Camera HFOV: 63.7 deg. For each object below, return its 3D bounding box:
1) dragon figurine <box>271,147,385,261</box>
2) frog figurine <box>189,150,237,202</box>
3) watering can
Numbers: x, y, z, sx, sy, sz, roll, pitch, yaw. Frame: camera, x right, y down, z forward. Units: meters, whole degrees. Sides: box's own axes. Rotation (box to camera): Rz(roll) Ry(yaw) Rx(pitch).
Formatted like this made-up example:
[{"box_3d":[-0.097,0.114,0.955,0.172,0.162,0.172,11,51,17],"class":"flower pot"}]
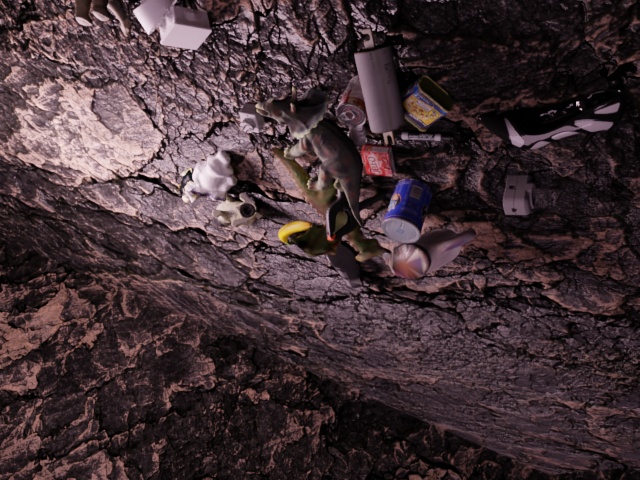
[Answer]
[{"box_3d":[0.004,-0.072,1.433,0.409,0.247,0.120,26,154,-9],"class":"dragon figurine"},{"box_3d":[-0.323,-0.212,1.601,0.138,0.124,0.157,25,114,12],"class":"frog figurine"},{"box_3d":[0.287,0.041,1.466,0.343,0.226,0.104,-29,84,58],"class":"watering can"}]
